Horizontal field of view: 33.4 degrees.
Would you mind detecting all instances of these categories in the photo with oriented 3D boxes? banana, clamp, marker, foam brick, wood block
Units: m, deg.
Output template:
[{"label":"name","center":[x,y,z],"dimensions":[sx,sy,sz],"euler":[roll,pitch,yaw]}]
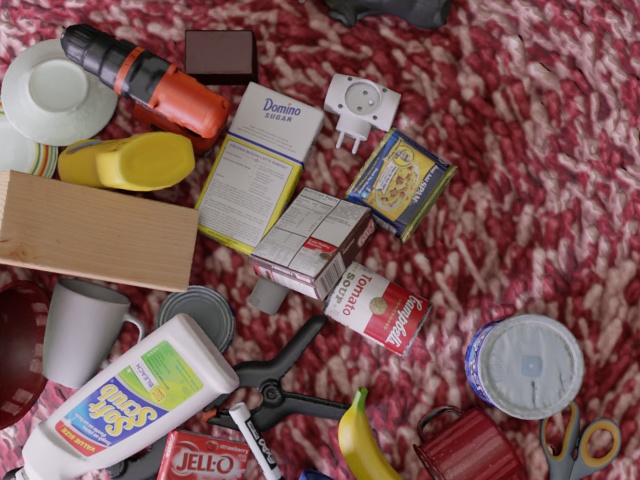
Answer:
[{"label":"banana","center":[0.078,0.253,1.126],"dimensions":[0.198,0.037,0.070],"euler":[52,128,5]},{"label":"clamp","center":[-0.219,0.253,1.156],"dimensions":[0.210,0.036,0.164],"euler":[-42,83,-3]},{"label":"marker","center":[-0.062,0.229,1.144],"dimensions":[0.020,0.020,0.121],"euler":[-26,103,-1]},{"label":"foam brick","center":[-0.110,-0.203,1.190],"dimensions":[0.078,0.053,0.051],"euler":[1,84,2]},{"label":"wood block","center":[-0.241,-0.006,1.107],"dimensions":[0.205,0.090,0.091],"euler":[12,84,-32]},{"label":"clamp","center":[-0.049,0.152,1.158],"dimensions":[0.171,0.039,0.120],"euler":[-11,88,-1]}]

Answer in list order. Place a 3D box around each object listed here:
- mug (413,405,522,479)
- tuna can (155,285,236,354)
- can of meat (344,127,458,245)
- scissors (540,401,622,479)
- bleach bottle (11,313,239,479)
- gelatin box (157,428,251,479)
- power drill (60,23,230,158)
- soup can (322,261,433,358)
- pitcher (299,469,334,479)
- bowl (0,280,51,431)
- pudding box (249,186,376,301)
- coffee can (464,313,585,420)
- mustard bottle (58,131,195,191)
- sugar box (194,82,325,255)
[{"label":"mug","center":[0.151,0.222,1.126],"dimensions":[0.081,0.093,0.117],"euler":[-35,50,-7]},{"label":"tuna can","center":[-0.135,0.093,1.171],"dimensions":[0.086,0.034,0.086],"euler":[0,84,2]},{"label":"can of meat","center":[0.087,-0.060,1.166],"dimensions":[0.084,0.057,0.102],"euler":[35,86,7]},{"label":"scissors","center":[0.271,0.271,1.146],"dimensions":[0.096,0.016,0.202],"euler":[4,85,3]},{"label":"bleach bottle","center":[-0.212,0.189,1.116],"dimensions":[0.251,0.068,0.102],"euler":[-39,83,1]},{"label":"gelatin box","center":[-0.126,0.246,1.141],"dimensions":[0.089,0.030,0.073],"euler":[17,84,-21]},{"label":"power drill","center":[-0.174,-0.153,1.121],"dimensions":[0.184,0.187,0.057],"euler":[31,87,3]},{"label":"soup can","center":[0.062,0.073,1.148],"dimensions":[0.102,0.068,0.068],"euler":[28,86,6]},{"label":"pitcher","center":[-0.032,0.364,1.089],"dimensions":[0.149,0.145,0.243],"euler":[34,89,2]},{"label":"bowl","center":[-0.346,0.117,1.125],"dimensions":[0.055,0.162,0.162],"euler":[10,84,21]},{"label":"pudding box","center":[-0.007,0.001,1.138],"dimensions":[0.090,0.039,0.113],"euler":[20,56,31]},{"label":"coffee can","center":[0.207,0.129,1.100],"dimensions":[0.103,0.140,0.103],"euler":[0,84,2]},{"label":"mustard bottle","center":[-0.223,-0.081,1.133],"dimensions":[0.096,0.192,0.058],"euler":[-18,103,-39]},{"label":"sugar box","center":[-0.070,-0.076,1.180],"dimensions":[0.093,0.048,0.176],"euler":[24,82,5]}]
